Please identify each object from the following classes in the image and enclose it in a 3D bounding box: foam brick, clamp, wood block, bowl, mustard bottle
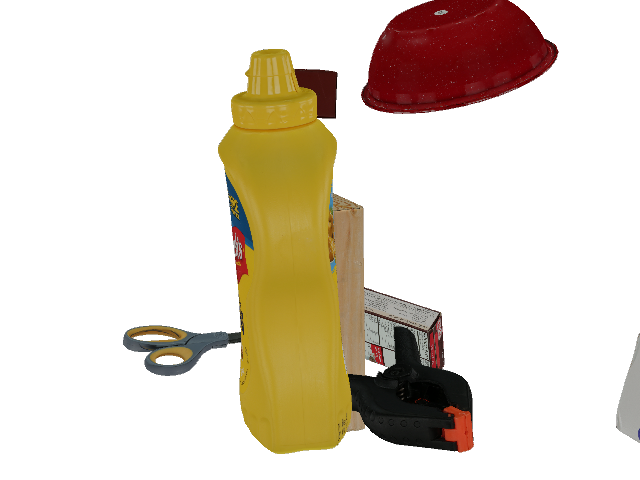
[{"bbox_3d":[-0.026,-0.160,1.155,0.078,0.051,0.053,-1,11,-18],"label":"foam brick"},{"bbox_3d":[0.045,0.112,0.772,0.120,0.039,0.172,-22,19,-15],"label":"clamp"},{"bbox_3d":[-0.015,0.067,0.977,0.090,0.206,0.091,-5,13,-18],"label":"wood block"},{"bbox_3d":[0.105,-0.158,0.856,0.162,0.055,0.162,-14,24,6],"label":"bowl"},{"bbox_3d":[-0.018,0.002,0.531,0.058,0.192,0.096,-5,19,-4],"label":"mustard bottle"}]

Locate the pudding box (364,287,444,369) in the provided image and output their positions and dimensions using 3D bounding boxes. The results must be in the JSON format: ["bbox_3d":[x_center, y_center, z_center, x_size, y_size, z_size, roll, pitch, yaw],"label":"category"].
[{"bbox_3d":[0.087,0.109,1.247,0.114,0.090,0.039,16,46,25],"label":"pudding box"}]

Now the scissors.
[{"bbox_3d":[-0.117,0.121,1.188,0.201,0.016,0.096,3,26,-16],"label":"scissors"}]

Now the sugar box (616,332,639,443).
[{"bbox_3d":[0.305,0.138,0.775,0.048,0.093,0.176,-22,38,-40],"label":"sugar box"}]
